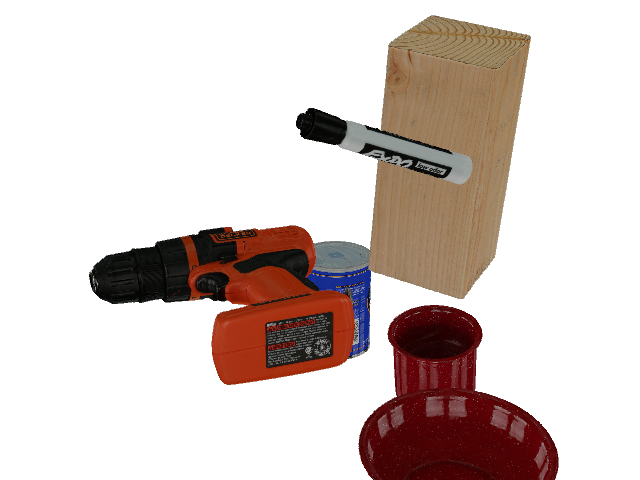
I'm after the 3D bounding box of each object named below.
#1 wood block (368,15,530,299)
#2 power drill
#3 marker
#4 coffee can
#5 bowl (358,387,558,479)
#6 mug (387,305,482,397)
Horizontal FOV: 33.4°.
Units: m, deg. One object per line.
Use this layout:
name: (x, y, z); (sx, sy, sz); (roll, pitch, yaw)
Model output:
wood block: (0.105, -0.069, 0.888); (0.091, 0.206, 0.090); (17, 33, 22)
power drill: (-0.069, 0.041, 0.802); (0.184, 0.057, 0.188); (-10, 23, -19)
marker: (0.039, -0.057, 0.647); (0.121, 0.020, 0.020); (14, -7, -28)
coffee can: (0.021, 0.084, 1.512); (0.103, 0.140, 0.103); (0, 21, 0)
bowl: (0.111, 0.190, 0.879); (0.162, 0.055, 0.162); (0, 29, 0)
mug: (0.123, 0.119, 1.082); (0.093, 0.081, 0.117); (20, 40, 33)
